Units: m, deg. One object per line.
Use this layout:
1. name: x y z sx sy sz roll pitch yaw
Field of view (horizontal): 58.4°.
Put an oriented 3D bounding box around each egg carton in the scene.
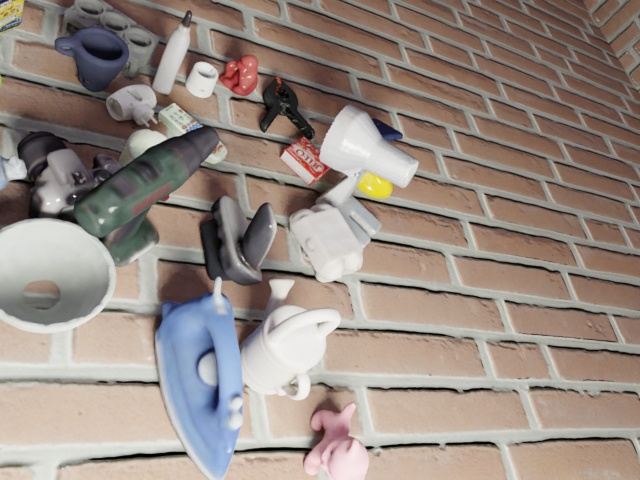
1. egg carton: 0.010 0.004 1.055 0.107 0.069 0.150 -19 70 -41

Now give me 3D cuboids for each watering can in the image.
1. watering can: -0.045 0.139 0.833 0.101 0.193 0.172 -24 73 -42

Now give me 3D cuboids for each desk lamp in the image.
1. desk lamp: 0.077 -0.123 1.091 0.203 0.213 0.118 42 45 0

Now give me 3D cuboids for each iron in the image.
1. iron: -0.139 0.183 0.775 0.119 0.141 0.258 1 58 -33

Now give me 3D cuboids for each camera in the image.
1. camera: -0.375 -0.103 0.856 0.143 0.100 0.136 -25 74 -42

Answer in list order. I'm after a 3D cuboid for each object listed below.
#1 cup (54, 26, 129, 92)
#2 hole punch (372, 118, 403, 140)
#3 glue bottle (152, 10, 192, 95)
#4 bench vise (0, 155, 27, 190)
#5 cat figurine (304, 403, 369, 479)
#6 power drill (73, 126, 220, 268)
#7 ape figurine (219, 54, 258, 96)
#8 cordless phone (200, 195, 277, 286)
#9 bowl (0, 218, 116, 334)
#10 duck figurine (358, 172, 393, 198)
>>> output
1. cup: -0.399 -0.306 0.991 0.118 0.094 0.091 -2 60 -35
2. hole punch: 0.113 -0.236 1.283 0.109 0.091 0.101 -17 69 -40
3. glue bottle: -0.266 -0.354 1.060 0.037 0.173 0.078 21 49 -19
4. bench vise: -0.486 -0.119 0.710 0.208 0.219 0.121 -21 71 -41
5. cat figurine: 0.033 0.297 0.823 0.067 0.117 0.128 24 48 -17
6. power drill: -0.255 -0.057 0.826 0.075 0.208 0.230 43 45 2
7. ape figurine: -0.157 -0.346 1.183 0.076 0.092 0.077 9 54 -28
8. cordless phone: -0.115 -0.023 0.911 0.094 0.184 0.147 -2 60 -34
9. bowl: -0.365 0.058 0.764 0.168 0.074 0.167 18 50 -22
10. duck figurine: 0.126 -0.144 1.229 0.105 0.086 0.077 24 48 -17
